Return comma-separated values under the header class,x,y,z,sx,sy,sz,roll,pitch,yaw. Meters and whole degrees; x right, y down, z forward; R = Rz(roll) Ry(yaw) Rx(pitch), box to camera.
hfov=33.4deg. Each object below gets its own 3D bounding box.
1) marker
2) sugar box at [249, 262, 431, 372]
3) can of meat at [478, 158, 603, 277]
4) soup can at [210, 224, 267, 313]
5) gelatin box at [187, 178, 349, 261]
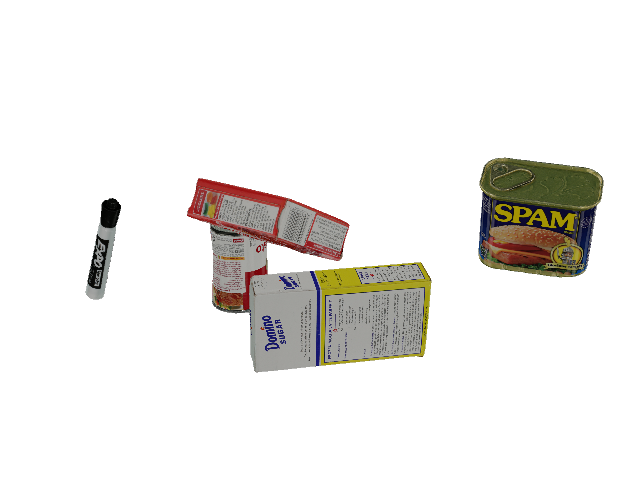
class,x,y,z,sx,sy,sz,roll,pitch,yaw
marker,-0.216,0.008,1.061,0.020,0.121,0.020,12,36,-9
sugar box,0.018,0.075,1.061,0.176,0.093,0.048,-2,27,-8
can of meat,0.189,-0.018,0.930,0.102,0.084,0.057,8,41,13
soup can,-0.097,0.026,1.270,0.068,0.102,0.068,0,21,0
gelatin box,-0.033,-0.013,0.714,0.073,0.030,0.089,15,-3,31
